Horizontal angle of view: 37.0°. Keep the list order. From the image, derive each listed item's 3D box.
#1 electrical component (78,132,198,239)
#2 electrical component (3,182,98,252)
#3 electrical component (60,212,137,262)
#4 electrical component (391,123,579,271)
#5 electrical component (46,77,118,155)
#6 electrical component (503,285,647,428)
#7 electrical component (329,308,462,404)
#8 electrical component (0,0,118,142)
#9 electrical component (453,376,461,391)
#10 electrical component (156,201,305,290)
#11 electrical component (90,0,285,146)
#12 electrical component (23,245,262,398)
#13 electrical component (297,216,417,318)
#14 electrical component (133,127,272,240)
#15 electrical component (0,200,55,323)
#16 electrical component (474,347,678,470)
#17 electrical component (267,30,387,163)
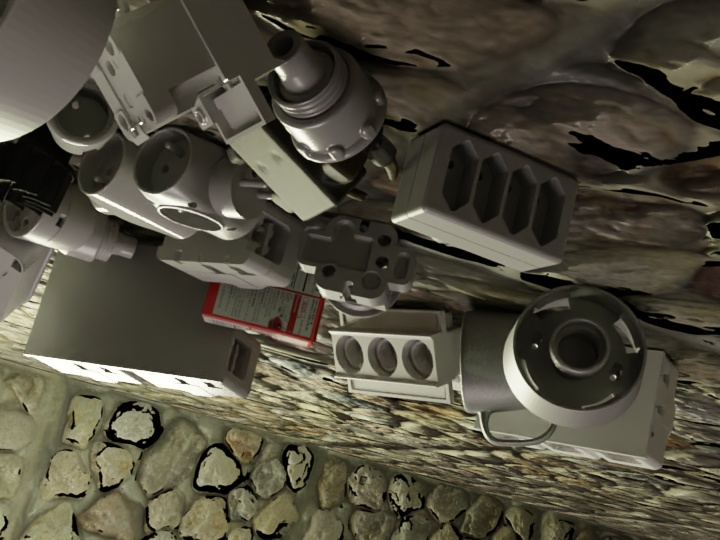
[{"bbox_3d":[-0.150,-0.054,0.700,0.079,0.043,0.077,3,162,40],"label":"electrical component"},{"bbox_3d":[-0.229,-0.044,0.800,0.055,0.055,0.047,3,166,39],"label":"electrical component"},{"bbox_3d":[-0.213,-0.027,0.871,0.062,0.043,0.043,19,165,-23],"label":"electrical component"},{"bbox_3d":[0.057,-0.033,0.567,0.083,0.047,0.076,20,165,-21],"label":"electrical component"},{"bbox_3d":[-0.154,-0.084,0.594,0.040,0.040,0.046,18,171,-14],"label":"electrical component"},{"bbox_3d":[0.150,0.060,0.748,0.099,0.099,0.064,12,160,9],"label":"electrical component"},{"bbox_3d":[0.039,0.070,0.947,0.121,0.078,0.063,0,-171,45],"label":"electrical component"},{"bbox_3d":[-0.138,-0.098,0.390,0.108,0.108,0.060,7,171,27],"label":"electrical component"},{"bbox_3d":[0.100,0.082,0.983,0.066,0.047,0.076,12,164,12],"label":"electrical component"},{"bbox_3d":[-0.089,-0.019,0.762,0.089,0.050,0.056,3,162,37],"label":"electrical component"},{"bbox_3d":[-0.073,-0.085,0.430,0.081,0.064,0.042,61,153,-9],"label":"electrical component"},{"bbox_3d":[-0.171,0.040,0.896,0.186,0.105,0.060,5,160,22],"label":"electrical component"},{"bbox_3d":[0.000,0.000,0.737,0.078,0.058,0.057,12,163,10],"label":"electrical component"},{"bbox_3d":[-0.082,-0.049,0.647,0.079,0.044,0.077,6,164,31],"label":"electrical component"},{"bbox_3d":[-0.301,-0.021,0.834,0.113,0.057,0.078,34,122,-2],"label":"electrical component"},{"bbox_3d":[0.186,0.110,0.918,0.150,0.089,0.062,5,164,32],"label":"electrical component"},{"bbox_3d":[-0.020,-0.079,0.468,0.048,0.048,0.062,7,159,28],"label":"electrical component"}]
